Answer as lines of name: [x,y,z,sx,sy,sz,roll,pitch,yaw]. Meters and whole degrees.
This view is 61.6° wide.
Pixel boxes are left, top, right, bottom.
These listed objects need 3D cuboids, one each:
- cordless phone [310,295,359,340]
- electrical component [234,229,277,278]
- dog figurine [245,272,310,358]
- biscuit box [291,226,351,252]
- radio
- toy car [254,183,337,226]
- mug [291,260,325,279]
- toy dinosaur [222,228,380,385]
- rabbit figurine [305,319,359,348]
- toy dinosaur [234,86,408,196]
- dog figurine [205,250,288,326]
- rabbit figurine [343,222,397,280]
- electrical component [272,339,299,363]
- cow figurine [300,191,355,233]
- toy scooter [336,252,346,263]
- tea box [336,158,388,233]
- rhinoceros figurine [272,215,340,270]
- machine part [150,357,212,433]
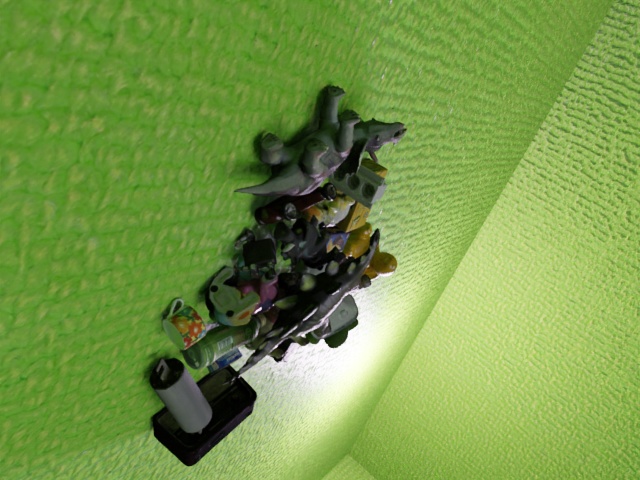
cordless phone: [0.022,0.159,1.380,0.147,0.089,0.184,-28,142,-15]
electrical component: [-0.129,0.029,1.073,0.045,0.078,0.102,62,22,-60]
dog figurine: [-0.120,0.180,1.331,0.172,0.121,0.190,-23,117,-18]
biscuit box: [-0.003,-0.004,1.314,0.202,0.063,0.059,-7,126,-60]
radio: [-0.267,0.411,1.276,0.229,0.131,0.073,-35,151,-39]
toy car: [-0.047,-0.080,1.105,0.202,0.089,0.053,-30,103,-45]
mug: [-0.015,0.060,1.365,0.107,0.081,0.109,-54,157,-29]
toy dinosaur: [-0.028,0.150,1.186,0.471,0.105,0.198,-49,158,5]
rabbit figurine: [0.033,0.244,1.507,0.159,0.170,0.121,-27,119,-15]
toy dinosaur: [-0.012,-0.156,1.043,0.405,0.131,0.192,-36,151,-24]
dog figurine: [-0.149,0.133,1.169,0.191,0.109,0.219,-46,158,-22]
rabbit figurine: [0.142,0.053,1.528,0.122,0.173,0.162,-48,152,-25]
electrical component: [-0.093,0.297,1.564,0.119,0.048,0.074,-54,157,1]
cow figurine: [0.004,-0.060,1.255,0.167,0.068,0.098,-26,150,-47]
toy scooter: [0.022,0.109,1.486,0.184,0.075,0.135,-53,163,13]
tea box: [0.093,-0.112,1.346,0.098,0.068,0.169,-23,140,-50]
rhinoceros figurine: [-0.034,0.006,1.148,0.112,0.073,0.190,-38,149,6]
machine part: [-0.292,0.330,1.136,0.079,0.079,0.242,-42,134,-28]
